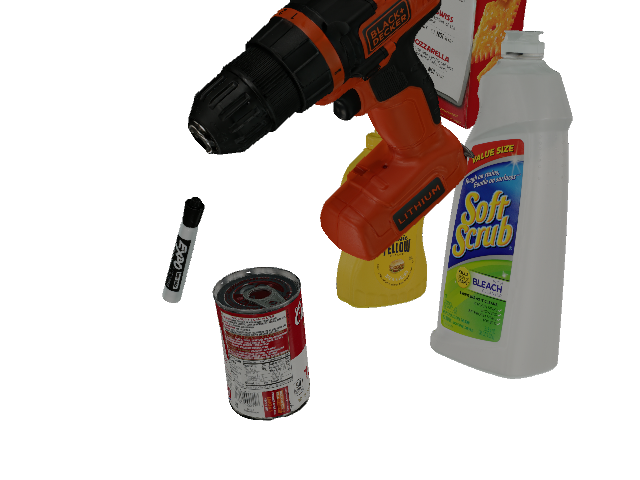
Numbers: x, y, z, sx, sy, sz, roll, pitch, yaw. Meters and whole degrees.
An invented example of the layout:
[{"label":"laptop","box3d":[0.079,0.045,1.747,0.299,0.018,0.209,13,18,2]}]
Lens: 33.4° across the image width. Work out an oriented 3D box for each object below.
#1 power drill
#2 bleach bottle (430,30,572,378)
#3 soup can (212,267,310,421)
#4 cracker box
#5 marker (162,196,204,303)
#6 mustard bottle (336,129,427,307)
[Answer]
[{"label":"power drill","box3d":[0.018,-0.071,0.631,0.057,0.184,0.187,39,-18,34]},{"label":"bleach bottle","box3d":[0.138,-0.030,0.800,0.067,0.251,0.103,-8,15,-36]},{"label":"soup can","box3d":[-0.045,0.081,0.835,0.068,0.102,0.068,-4,26,2]},{"label":"cracker box","box3d":[0.071,-0.211,0.784,0.164,0.214,0.072,32,52,31]},{"label":"marker","box3d":[-0.132,0.009,1.028,0.020,0.121,0.020,13,34,-9]},{"label":"mustard bottle","box3d":[0.064,-0.032,1.076,0.096,0.192,0.058,-8,17,-28]}]
